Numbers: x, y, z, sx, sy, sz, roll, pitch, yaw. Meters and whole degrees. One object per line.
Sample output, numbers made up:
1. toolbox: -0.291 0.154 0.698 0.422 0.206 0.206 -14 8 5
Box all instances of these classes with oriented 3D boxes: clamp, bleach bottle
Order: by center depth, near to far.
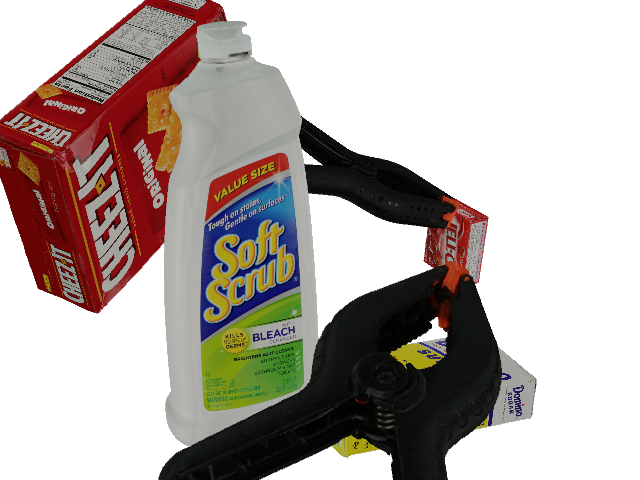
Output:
1. clamp: 0.032 0.074 0.427 0.120 0.039 0.171 30 51 21
2. bleach bottle: -0.056 -0.004 0.649 0.102 0.251 0.068 -10 20 -16
3. clamp: 0.031 -0.058 1.031 0.210 0.036 0.164 24 29 2

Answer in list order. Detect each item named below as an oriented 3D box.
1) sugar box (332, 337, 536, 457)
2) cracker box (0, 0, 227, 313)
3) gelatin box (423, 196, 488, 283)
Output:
1. sugar box: 0.079 0.123 0.880 0.176 0.048 0.093 -10 25 -23
2. cracker box: -0.148 -0.073 0.843 0.072 0.164 0.213 20 49 23
3. gelatin box: 0.157 -0.001 1.249 0.030 0.089 0.073 -15 32 -31
